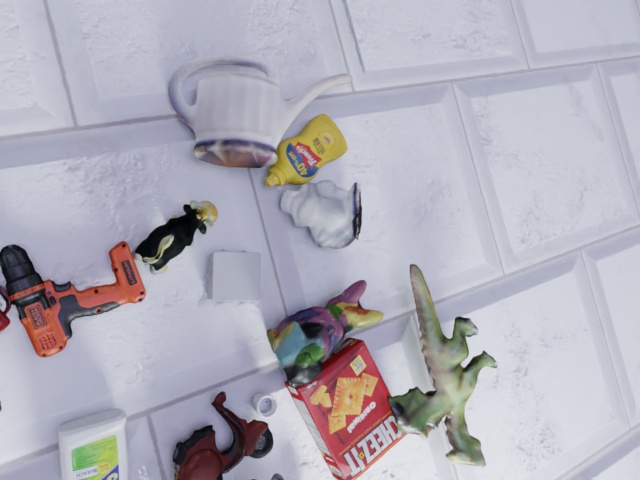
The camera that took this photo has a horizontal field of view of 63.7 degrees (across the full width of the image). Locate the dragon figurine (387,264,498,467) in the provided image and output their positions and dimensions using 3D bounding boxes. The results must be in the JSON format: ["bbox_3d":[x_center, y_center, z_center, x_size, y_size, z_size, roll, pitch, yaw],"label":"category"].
[{"bbox_3d":[0.226,0.276,1.033,0.247,0.121,0.408,-40,100,-35],"label":"dragon figurine"}]

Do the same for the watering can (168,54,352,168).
[{"bbox_3d":[-0.109,-0.242,0.970,0.348,0.103,0.226,2,80,-7],"label":"watering can"}]

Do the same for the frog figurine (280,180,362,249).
[{"bbox_3d":[0.003,-0.052,1.029,0.159,0.123,0.137,1,92,11],"label":"frog figurine"}]
